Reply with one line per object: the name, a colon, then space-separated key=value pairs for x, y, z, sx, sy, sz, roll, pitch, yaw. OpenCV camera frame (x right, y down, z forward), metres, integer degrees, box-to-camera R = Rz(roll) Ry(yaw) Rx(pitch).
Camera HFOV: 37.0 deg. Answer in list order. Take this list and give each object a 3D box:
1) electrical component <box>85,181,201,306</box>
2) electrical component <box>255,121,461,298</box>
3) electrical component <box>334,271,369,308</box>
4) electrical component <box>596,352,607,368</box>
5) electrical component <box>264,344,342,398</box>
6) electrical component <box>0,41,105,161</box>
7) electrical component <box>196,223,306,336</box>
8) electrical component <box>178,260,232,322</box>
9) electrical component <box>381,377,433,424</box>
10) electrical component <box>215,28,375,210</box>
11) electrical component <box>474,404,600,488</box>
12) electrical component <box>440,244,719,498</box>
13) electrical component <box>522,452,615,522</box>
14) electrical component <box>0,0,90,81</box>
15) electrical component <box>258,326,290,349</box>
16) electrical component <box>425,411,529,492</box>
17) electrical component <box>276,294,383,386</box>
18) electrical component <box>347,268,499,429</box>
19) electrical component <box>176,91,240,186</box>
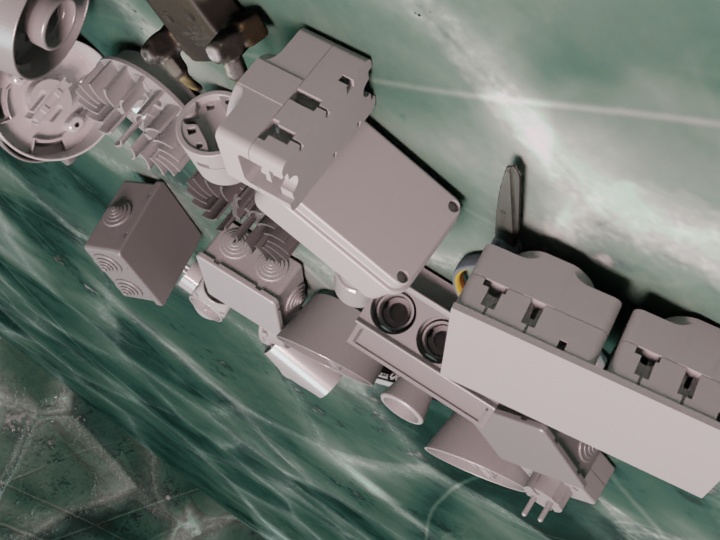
electrical component: x=-0.208 y=-0.027 z=1.032 sx=0.048 sy=0.099 sz=0.099 roll=8 pitch=148 yaw=29
electrical component: x=-0.001 y=-0.043 z=0.693 sx=0.113 sy=0.078 sz=0.057 roll=39 pitch=162 yaw=-9
electrical component: x=0.000 y=0.000 z=0.840 sx=0.040 sy=0.040 sz=0.078 roll=32 pitch=159 yaw=11
electrical component: x=0.146 y=0.076 z=0.774 sx=0.044 sy=0.044 sz=0.065 roll=37 pitch=164 yaw=-3
electrical component: x=-0.064 y=0.097 z=1.149 sx=0.077 sy=0.044 sz=0.079 roll=40 pitch=159 yaw=-10
electrical component: x=-0.252 y=-0.138 z=0.865 sx=0.064 sy=0.099 sz=0.099 roll=19 pitch=155 yaw=52
electrical component: x=-0.098 y=0.008 z=1.002 sx=0.100 sy=0.048 sz=0.099 roll=31 pitch=159 yaw=14
electrical component: x=-0.163 y=0.013 z=1.124 sx=0.079 sy=0.044 sz=0.077 roll=37 pitch=160 yaw=-4
electrical component: x=0.051 y=0.103 z=0.963 sx=0.045 sy=0.055 sz=0.045 roll=31 pitch=159 yaw=13
electrical component: x=-0.040 y=-0.091 z=0.633 sx=0.056 sy=0.089 sz=0.050 roll=29 pitch=159 yaw=18
electrical component: x=0.142 y=0.123 z=0.871 sx=0.100 sy=0.048 sz=0.099 roll=13 pitch=150 yaw=46
electrical component: x=0.151 y=0.061 z=0.675 sx=0.186 sy=0.060 sz=0.105 roll=25 pitch=155 yaw=12
electrical component: x=0.165 y=0.180 z=0.919 sx=0.066 sy=0.076 sz=0.047 roll=7 pitch=145 yaw=53
electrical component: x=-0.231 y=-0.182 z=0.735 sx=0.064 sy=0.099 sz=0.099 roll=27 pitch=159 yaw=7
electrical component: x=-0.067 y=0.059 z=1.073 sx=0.062 sy=0.048 sz=0.048 roll=20 pitch=155 yaw=21
electrical component: x=0.116 y=0.167 z=0.988 sx=0.099 sy=0.064 sz=0.099 roll=31 pitch=159 yaw=13
electrical component: x=-0.022 y=0.069 z=0.992 sx=0.099 sy=0.064 sz=0.099 roll=31 pitch=159 yaw=13
electrical component: x=0.064 y=0.054 z=0.820 sx=0.121 sy=0.078 sz=0.063 roll=32 pitch=-179 yaw=11
electrical component: x=-0.100 y=-0.093 z=0.776 sx=0.055 sy=0.055 sz=0.047 roll=28 pitch=162 yaw=20
